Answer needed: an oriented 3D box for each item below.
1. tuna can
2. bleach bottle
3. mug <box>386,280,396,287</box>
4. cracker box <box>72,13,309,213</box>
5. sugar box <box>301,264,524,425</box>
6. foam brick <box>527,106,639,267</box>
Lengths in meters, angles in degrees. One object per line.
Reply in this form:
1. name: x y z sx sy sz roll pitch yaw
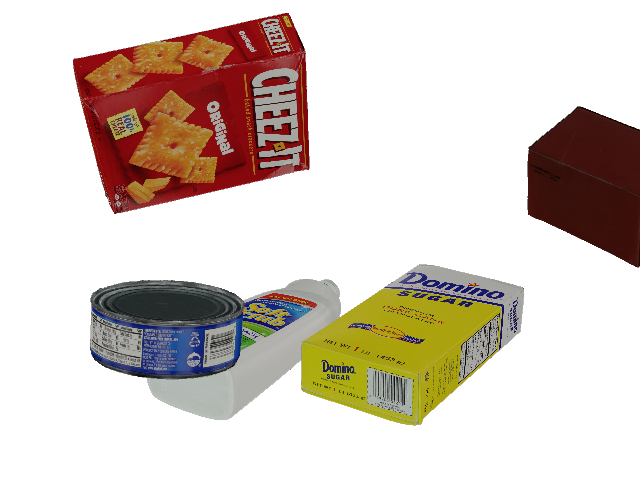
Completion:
1. tuna can: -0.086 0.049 0.600 0.086 0.034 0.086 4 12 -1
2. bleach bottle: -0.059 0.091 1.066 0.103 0.068 0.250 15 25 25
3. mug: 0.119 0.103 1.171 0.093 0.081 0.117 -24 40 -35
4. cracker box: -0.121 -0.121 1.056 0.213 0.072 0.164 -13 -39 -9
5. sugar box: 0.071 0.069 0.775 0.093 0.048 0.175 13 26 29
6. foam brick: 0.164 -0.032 0.608 0.051 0.053 0.078 -37 48 -27
